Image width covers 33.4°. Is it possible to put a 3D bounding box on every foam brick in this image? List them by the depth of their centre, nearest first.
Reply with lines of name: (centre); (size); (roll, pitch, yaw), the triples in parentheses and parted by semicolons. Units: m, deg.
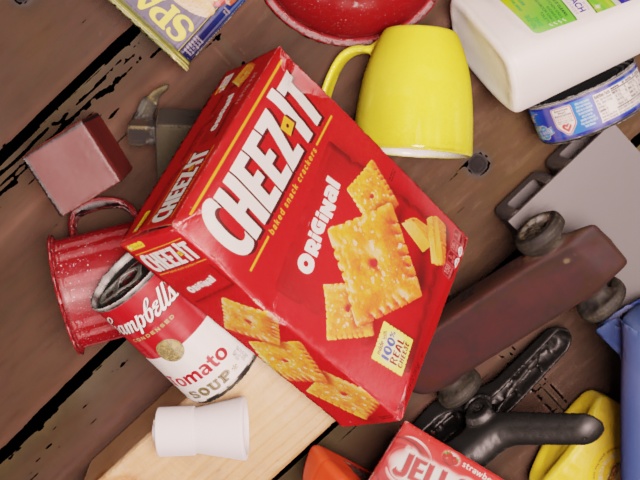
foam brick: (-0.176, -0.056, 0.782); (0.053, 0.078, 0.051); (-31, 101, 3)

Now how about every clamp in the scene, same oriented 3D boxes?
clamp: (0.136, 0.133, 0.838); (0.172, 0.120, 0.039); (-21, 116, 22)

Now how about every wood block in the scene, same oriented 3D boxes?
wood block: (-0.076, 0.145, 0.817); (0.206, 0.091, 0.090); (-43, 100, 3)

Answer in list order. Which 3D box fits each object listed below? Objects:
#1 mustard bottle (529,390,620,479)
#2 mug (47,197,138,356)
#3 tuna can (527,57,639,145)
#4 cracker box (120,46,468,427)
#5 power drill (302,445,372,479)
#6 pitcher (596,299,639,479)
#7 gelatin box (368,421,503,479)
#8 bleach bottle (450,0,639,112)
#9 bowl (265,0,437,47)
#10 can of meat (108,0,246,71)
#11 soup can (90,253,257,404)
mustard bottle: (0.271, 0.211, 0.869); (0.191, 0.058, 0.096); (34, 87, -9)
mug: (-0.154, 0.020, 0.799); (0.081, 0.093, 0.117); (-15, 65, -7)
tuna can: (0.199, -0.104, 0.797); (0.086, 0.086, 0.034); (-25, 103, 0)
cracker box: (-0.005, 0.001, 0.729); (0.213, 0.072, 0.164); (43, 54, -25)
power drill: (-0.029, 0.251, 0.823); (0.188, 0.057, 0.184); (-52, 133, 4)
pitcher: (0.284, 0.165, 0.751); (0.144, 0.149, 0.243); (-6, 106, -16)
gelatin box: (0.080, 0.186, 0.777); (0.089, 0.030, 0.073); (31, 69, 9)
bleach bottle: (0.230, -0.187, 0.789); (0.250, 0.103, 0.068); (-26, 140, -6)
bowl: (0.026, -0.223, 0.780); (0.162, 0.055, 0.162); (-1, 100, -4)
can of meat: (-0.107, -0.188, 0.776); (0.102, 0.057, 0.084); (42, 91, -10)
soup can: (-0.097, 0.055, 0.731); (0.068, 0.068, 0.102); (-40, 114, 3)
